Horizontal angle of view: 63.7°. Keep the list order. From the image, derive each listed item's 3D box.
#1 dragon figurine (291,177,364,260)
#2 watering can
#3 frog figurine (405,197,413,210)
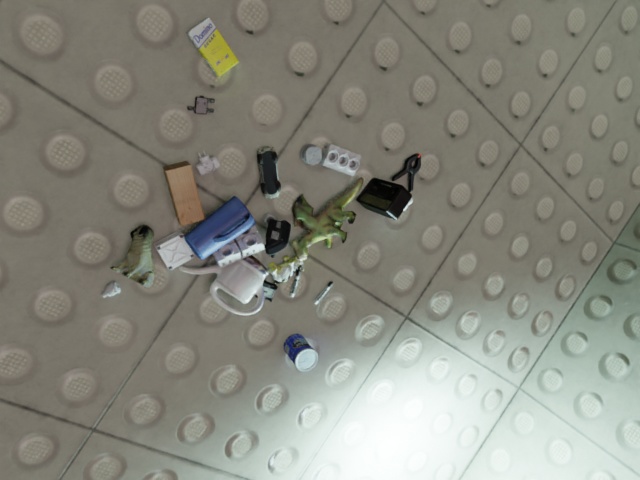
[{"bbox_3d":[0.006,-0.105,2.092,0.241,0.122,0.412,23,85,-20],"label":"dragon figurine"},{"bbox_3d":[-0.346,0.135,1.976,0.346,0.103,0.227,38,75,-9],"label":"watering can"},{"bbox_3d":[0.338,-0.156,2.190,0.138,0.161,0.120,-22,115,-18],"label":"frog figurine"}]
